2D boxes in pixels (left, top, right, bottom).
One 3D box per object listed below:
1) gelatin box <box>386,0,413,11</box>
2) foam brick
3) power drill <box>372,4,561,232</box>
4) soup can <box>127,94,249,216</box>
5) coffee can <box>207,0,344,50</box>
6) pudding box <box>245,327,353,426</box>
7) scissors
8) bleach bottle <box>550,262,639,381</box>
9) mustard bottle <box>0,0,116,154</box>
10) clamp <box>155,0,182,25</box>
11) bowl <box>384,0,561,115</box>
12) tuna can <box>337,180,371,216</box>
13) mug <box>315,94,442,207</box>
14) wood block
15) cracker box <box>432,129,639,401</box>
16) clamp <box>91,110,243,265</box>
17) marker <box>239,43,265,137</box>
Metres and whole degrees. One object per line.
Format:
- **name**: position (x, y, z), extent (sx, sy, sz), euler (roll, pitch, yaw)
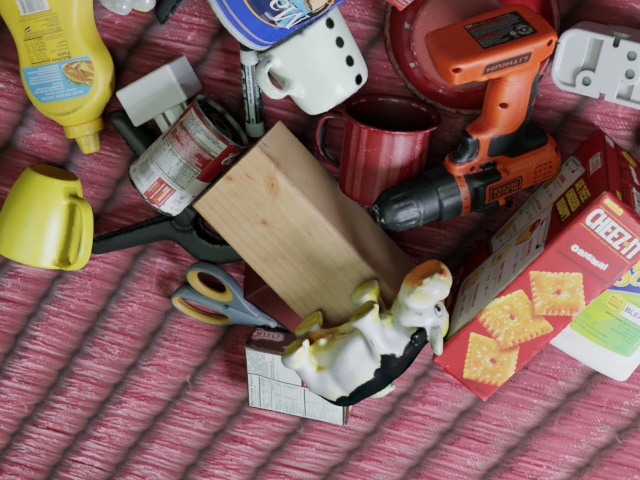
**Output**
- **gelatin box**: position (0.075, -0.257, 0.926), extent (0.073, 0.030, 0.089), euler (-35, 63, 24)
- **foam brick**: position (-0.032, 0.048, 1.073), extent (0.051, 0.053, 0.078), euler (-32, 128, 26)
- **power drill**: position (0.127, -0.098, 0.910), extent (0.184, 0.057, 0.188), euler (-22, 140, -15)
- **soup can**: position (-0.127, -0.080, 1.022), extent (0.102, 0.068, 0.068), euler (-43, 95, 16)
- **coffee can**: position (-0.018, -0.238, 0.903), extent (0.140, 0.102, 0.103), euler (-25, 102, 27)
- **pudding box**: position (-0.021, 0.144, 1.121), extent (0.113, 0.039, 0.090), euler (11, 130, 14)
- **scissors**: position (-0.061, 0.073, 1.113), extent (0.202, 0.016, 0.096), euler (13, 137, 11)
- **bleach bottle**: position (0.307, 0.005, 0.969), extent (0.102, 0.068, 0.251), euler (30, 114, 1)
- **mustard bottle**: position (-0.254, -0.179, 1.058), extent (0.096, 0.058, 0.191), euler (-7, 109, 19)
- **clamp**: position (-0.086, -0.266, 0.987), extent (0.120, 0.039, 0.172), euler (16, 121, 2)
- **bowl**: position (0.130, -0.183, 0.948), extent (0.162, 0.055, 0.162), euler (6, 113, 14)
- **tuna can**: position (0.011, -0.015, 1.061), extent (0.086, 0.033, 0.086), euler (6, 113, 14)
- **mug**: position (0.050, -0.084, 0.994), extent (0.117, 0.093, 0.081), euler (15, 120, 16)
- **wood block**: position (-0.007, 0.002, 1.001), extent (0.206, 0.090, 0.090), euler (46, 116, -7)
- **cracker box**: position (0.199, 0.021, 0.948), extent (0.072, 0.164, 0.214), euler (39, 116, -7)
- **clamp**: position (-0.144, -0.022, 1.100), extent (0.210, 0.036, 0.165), euler (26, 118, 2)
- **marker**: position (-0.066, -0.154, 1.019), extent (0.020, 0.020, 0.121), euler (7, 128, 13)
